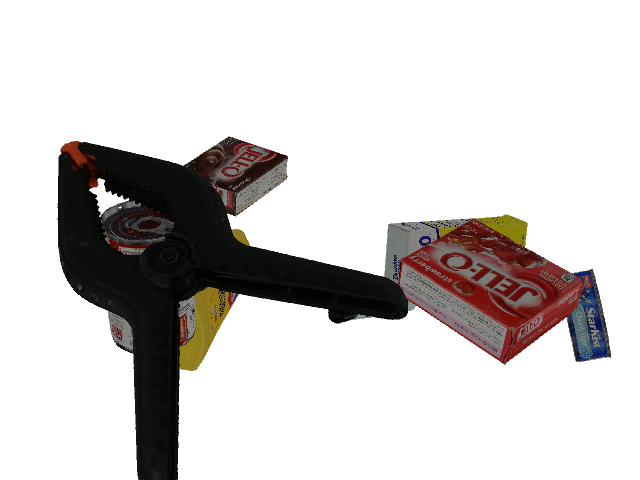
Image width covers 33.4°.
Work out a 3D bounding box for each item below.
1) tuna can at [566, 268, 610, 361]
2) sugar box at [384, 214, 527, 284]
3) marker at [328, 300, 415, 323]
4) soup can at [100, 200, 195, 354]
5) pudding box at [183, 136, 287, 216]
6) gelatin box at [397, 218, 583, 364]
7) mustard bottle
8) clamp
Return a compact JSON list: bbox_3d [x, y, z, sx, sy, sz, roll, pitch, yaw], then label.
[{"bbox_3d":[0.252,0.072,1.019,0.034,0.086,0.086,-12,-3,12],"label":"tuna can"},{"bbox_3d":[0.159,0.023,1.246,0.175,0.093,0.048,-6,16,-32],"label":"sugar box"},{"bbox_3d":[0.047,0.059,0.957,0.020,0.020,0.120,0,3,38],"label":"marker"},{"bbox_3d":[-0.130,0.028,0.815,0.068,0.102,0.068,0,29,0],"label":"soup can"},{"bbox_3d":[-0.106,-0.079,1.293,0.090,0.039,0.113,20,39,26],"label":"pudding box"},{"bbox_3d":[0.104,0.028,0.657,0.073,0.030,0.089,-27,47,-37],"label":"gelatin box"},{"bbox_3d":[-0.114,0.042,1.091,0.058,0.096,0.191,6,31,13],"label":"mustard bottle"},{"bbox_3d":[-0.067,0.015,0.574,0.164,0.210,0.036,-30,-28,-15],"label":"clamp"}]
